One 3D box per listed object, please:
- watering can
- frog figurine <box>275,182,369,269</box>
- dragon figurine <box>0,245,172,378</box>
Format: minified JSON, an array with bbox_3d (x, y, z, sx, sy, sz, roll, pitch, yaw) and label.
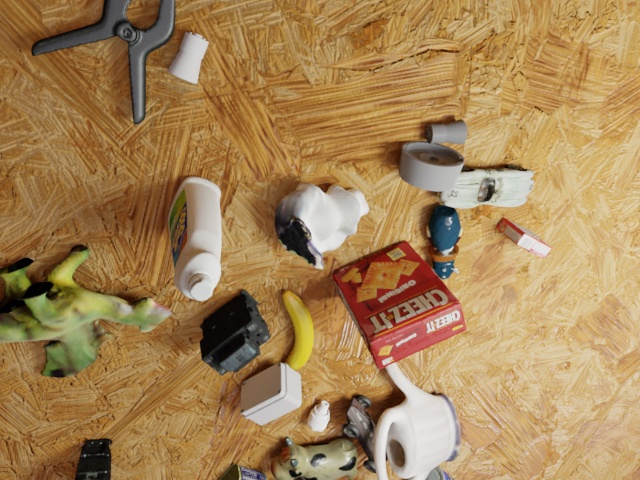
[{"bbox_3d":[0.211,0.390,1.133,0.225,0.347,0.104,-2,4,-34],"label":"watering can"},{"bbox_3d":[0.003,-0.045,0.888,0.122,0.135,0.162,-6,35,49],"label":"frog figurine"},{"bbox_3d":[-0.451,0.151,0.828,0.411,0.237,0.125,-16,37,-8],"label":"dragon figurine"}]
